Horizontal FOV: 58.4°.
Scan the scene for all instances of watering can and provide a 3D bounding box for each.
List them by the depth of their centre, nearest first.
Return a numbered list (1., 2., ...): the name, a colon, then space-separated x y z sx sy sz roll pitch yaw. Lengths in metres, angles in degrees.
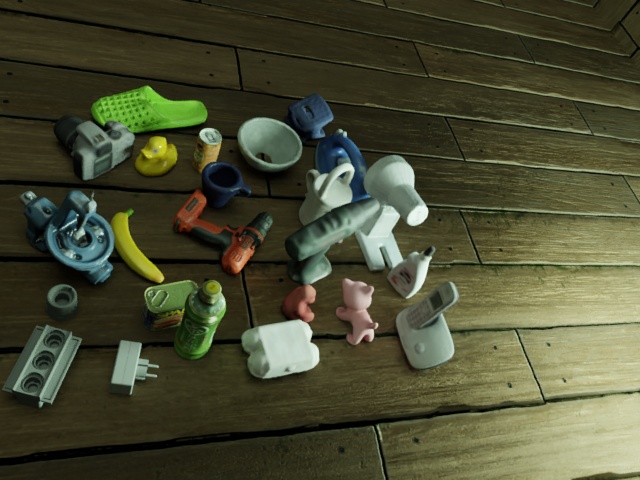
1. watering can: 0.031 -0.104 1.350 0.173 0.194 0.101 34 49 3

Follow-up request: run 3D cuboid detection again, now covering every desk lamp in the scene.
1. desk lamp: 0.172 -0.065 1.370 0.118 0.213 0.203 -4 57 -26

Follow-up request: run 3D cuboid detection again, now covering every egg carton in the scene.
1. egg carton: -0.078 0.219 1.144 0.151 0.069 0.107 -7 59 -28

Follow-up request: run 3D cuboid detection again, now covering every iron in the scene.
1. iron: 0.063 -0.198 1.469 0.119 0.141 0.258 -8 59 -28

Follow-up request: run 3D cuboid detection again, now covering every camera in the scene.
1. camera: -0.506 -0.228 1.268 0.136 0.100 0.143 41 50 9

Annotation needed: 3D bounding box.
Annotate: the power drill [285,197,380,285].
1. power drill: 0.011 0.004 1.251 0.230 0.208 0.075 -26 68 -36

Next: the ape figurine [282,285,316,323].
1. ape figurine: -0.037 0.129 1.214 0.076 0.092 0.078 15 51 -13

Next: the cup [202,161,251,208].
1. cup: -0.219 -0.114 1.313 0.118 0.095 0.092 24 49 -6

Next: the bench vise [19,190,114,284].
1. bench vise: -0.475 -0.028 1.054 0.207 0.219 0.121 23 49 -6

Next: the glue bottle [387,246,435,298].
1. glue bottle: 0.219 0.064 1.322 0.078 0.173 0.037 46 51 13

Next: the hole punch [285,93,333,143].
1. hole punch: -0.031 -0.335 1.564 0.101 0.091 0.108 -17 64 -33

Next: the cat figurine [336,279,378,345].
1. cat figurine: 0.087 0.146 1.238 0.067 0.117 0.127 -11 61 -30

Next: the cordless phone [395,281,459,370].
1. cordless phone: 0.249 0.185 1.237 0.094 0.185 0.147 -4 57 -25

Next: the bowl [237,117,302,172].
1. bowl: -0.133 -0.227 1.449 0.168 0.074 0.167 12 52 -15

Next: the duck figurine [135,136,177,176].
1. duck figurine: -0.373 -0.203 1.318 0.077 0.086 0.105 44 51 12
